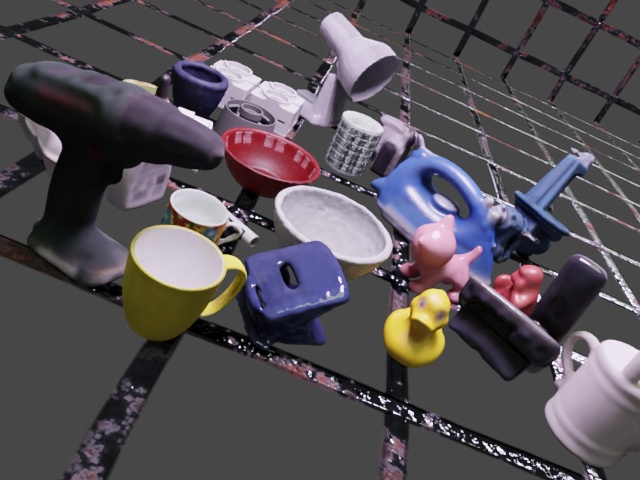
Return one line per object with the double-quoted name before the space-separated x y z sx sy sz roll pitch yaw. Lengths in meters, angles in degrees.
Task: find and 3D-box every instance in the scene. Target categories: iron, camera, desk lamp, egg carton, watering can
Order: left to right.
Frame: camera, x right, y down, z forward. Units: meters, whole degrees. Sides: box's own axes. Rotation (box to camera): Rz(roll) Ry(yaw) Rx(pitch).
"egg carton" -0.314 -0.133 0.729 0.107 0.069 0.150 -8 44 -45
"desk lamp" 0.037 -0.341 1.184 0.202 0.213 0.118 41 33 24
"camera" 0.122 -0.210 1.157 0.136 0.101 0.143 33 30 11
"iron" 0.211 -0.054 0.940 0.119 0.141 0.257 -12 47 -47
"watering can" 0.362 0.168 0.655 0.172 0.194 0.101 36 31 17

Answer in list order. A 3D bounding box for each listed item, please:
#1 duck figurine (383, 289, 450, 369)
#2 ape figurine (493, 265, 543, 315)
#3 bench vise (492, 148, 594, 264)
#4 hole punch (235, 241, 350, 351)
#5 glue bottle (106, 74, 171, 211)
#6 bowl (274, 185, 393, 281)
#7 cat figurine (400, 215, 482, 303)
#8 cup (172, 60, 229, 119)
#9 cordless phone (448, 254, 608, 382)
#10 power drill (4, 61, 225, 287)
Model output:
"duck figurine" 0.128 0.096 0.696 0.077 0.086 0.105 34 31 13
"ape figurine" 0.297 0.075 0.854 0.076 0.092 0.078 28 30 4
"bench vise" 0.385 -0.055 0.997 0.121 0.219 0.208 40 33 24
"hole punch" -0.033 0.056 0.629 0.101 0.091 0.108 7 35 -30
"glue bottle" -0.204 -0.118 0.687 0.037 0.173 0.078 35 31 16
"bowl" 0.007 0.003 0.760 0.168 0.074 0.167 19 30 -12
"cat figurine" 0.174 0.021 0.817 0.128 0.117 0.067 12 33 -24
"cup" -0.210 -0.244 0.959 0.092 0.095 0.117 12 33 -24
"cordless phone" 0.266 0.074 0.737 0.147 0.185 0.094 41 33 24
"power drill" -0.211 -0.063 0.559 0.229 0.208 0.076 32 30 10
